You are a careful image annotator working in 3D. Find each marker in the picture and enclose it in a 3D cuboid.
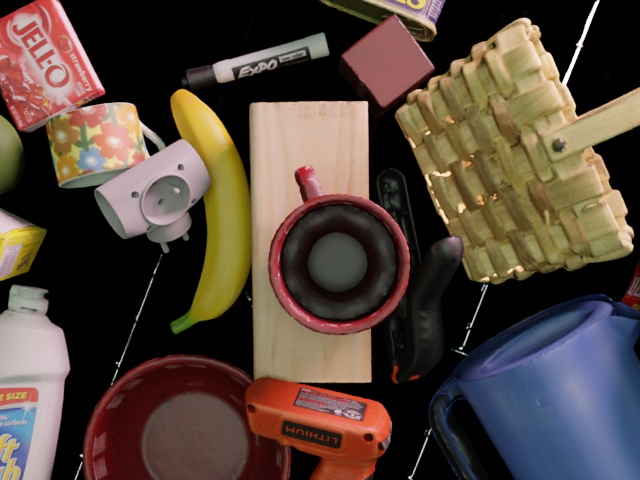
[{"bbox_3d":[-0.053,-0.142,0.857,0.121,0.020,0.020,-15,90,2],"label":"marker"}]

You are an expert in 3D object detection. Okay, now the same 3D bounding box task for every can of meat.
[{"bbox_3d":[0.057,-0.215,0.836,0.102,0.057,0.084,22,88,0],"label":"can of meat"}]

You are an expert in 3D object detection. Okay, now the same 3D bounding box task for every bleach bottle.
[{"bbox_3d":[-0.261,0.160,0.848,0.102,0.068,0.251,10,89,1],"label":"bleach bottle"}]

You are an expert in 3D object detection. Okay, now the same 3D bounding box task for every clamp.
[{"bbox_3d":[0.074,0.042,0.804,0.039,0.120,0.171,-11,115,-10],"label":"clamp"}]

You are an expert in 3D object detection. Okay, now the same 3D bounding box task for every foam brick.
[{"bbox_3d":[0.050,-0.132,0.826,0.051,0.078,0.053,-37,90,0],"label":"foam brick"}]

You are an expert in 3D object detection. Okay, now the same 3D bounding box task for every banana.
[{"bbox_3d":[-0.087,-0.022,0.851,0.069,0.037,0.198,1,91,2],"label":"banana"}]

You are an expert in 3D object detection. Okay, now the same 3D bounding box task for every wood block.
[{"bbox_3d":[-0.006,0.001,0.823,0.090,0.091,0.206,-1,91,1],"label":"wood block"}]

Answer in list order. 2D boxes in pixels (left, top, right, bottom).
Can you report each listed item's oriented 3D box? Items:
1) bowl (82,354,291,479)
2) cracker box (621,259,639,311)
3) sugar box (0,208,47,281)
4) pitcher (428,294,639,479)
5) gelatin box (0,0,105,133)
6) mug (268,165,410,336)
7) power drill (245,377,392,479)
[{"bbox_3d":[-0.102,0.168,0.845,0.162,0.055,0.162,0,91,2],"label":"bowl"},{"bbox_3d":[0.354,-0.010,0.822,0.164,0.072,0.214,23,92,2],"label":"cracker box"},{"bbox_3d":[-0.312,-0.025,0.830,0.176,0.093,0.048,24,95,2],"label":"sugar box"},{"bbox_3d":[0.202,0.177,0.809,0.144,0.149,0.243,-29,93,-20],"label":"pitcher"},{"bbox_3d":[-0.226,-0.142,0.857,0.073,0.030,0.089,-27,90,2],"label":"gelatin box"},{"bbox_3d":[0.008,0.005,0.735,0.093,0.081,0.117,-24,90,2],"label":"mug"},{"bbox_3d":[-0.030,0.198,0.775,0.184,0.057,0.188,11,106,4],"label":"power drill"}]
